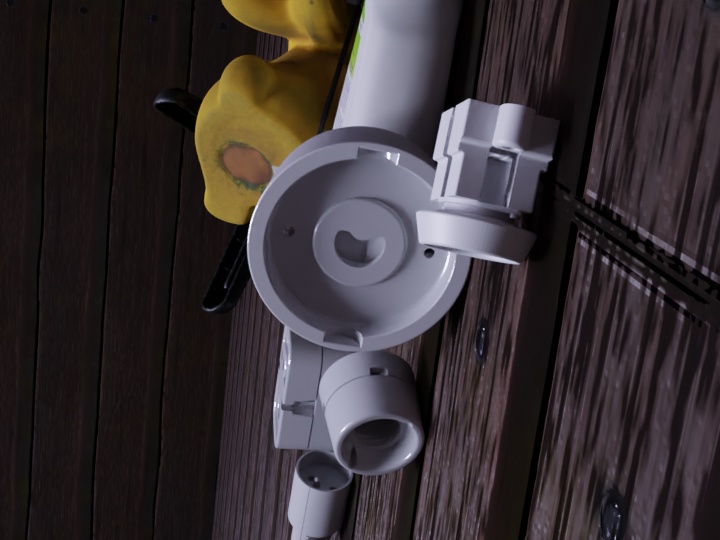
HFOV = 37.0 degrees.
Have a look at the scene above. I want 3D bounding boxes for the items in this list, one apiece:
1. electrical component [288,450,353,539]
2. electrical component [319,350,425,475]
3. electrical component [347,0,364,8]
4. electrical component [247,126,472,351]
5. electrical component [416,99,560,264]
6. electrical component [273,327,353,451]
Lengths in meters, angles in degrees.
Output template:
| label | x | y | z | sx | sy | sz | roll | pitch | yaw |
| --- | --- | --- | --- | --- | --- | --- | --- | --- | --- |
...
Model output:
| label | x | y | z | sx | sy | sz | roll | pitch | yaw |
| --- | --- | --- | --- | --- | --- | --- | --- | --- | --- |
| electrical component | -0.032 | 0.181 | 0.820 | 0.043 | 0.043 | 0.081 | -99 | 16 | -54 |
| electrical component | 0.007 | 0.080 | 0.598 | 0.047 | 0.055 | 0.055 | -103 | 20 | -51 |
| electrical component | -0.009 | -0.204 | 0.830 | 0.076 | 0.047 | 0.083 | -41 | 14 | 20 |
| electrical component | 0.000 | -0.020 | 0.542 | 0.060 | 0.108 | 0.108 | -92 | 10 | -68 |
| electrical component | 0.049 | -0.033 | 0.425 | 0.066 | 0.048 | 0.055 | -174 | 96 | -81 |
| electrical component | -0.029 | 0.086 | 0.796 | 0.053 | 0.059 | 0.095 | -100 | 17 | -56 |
